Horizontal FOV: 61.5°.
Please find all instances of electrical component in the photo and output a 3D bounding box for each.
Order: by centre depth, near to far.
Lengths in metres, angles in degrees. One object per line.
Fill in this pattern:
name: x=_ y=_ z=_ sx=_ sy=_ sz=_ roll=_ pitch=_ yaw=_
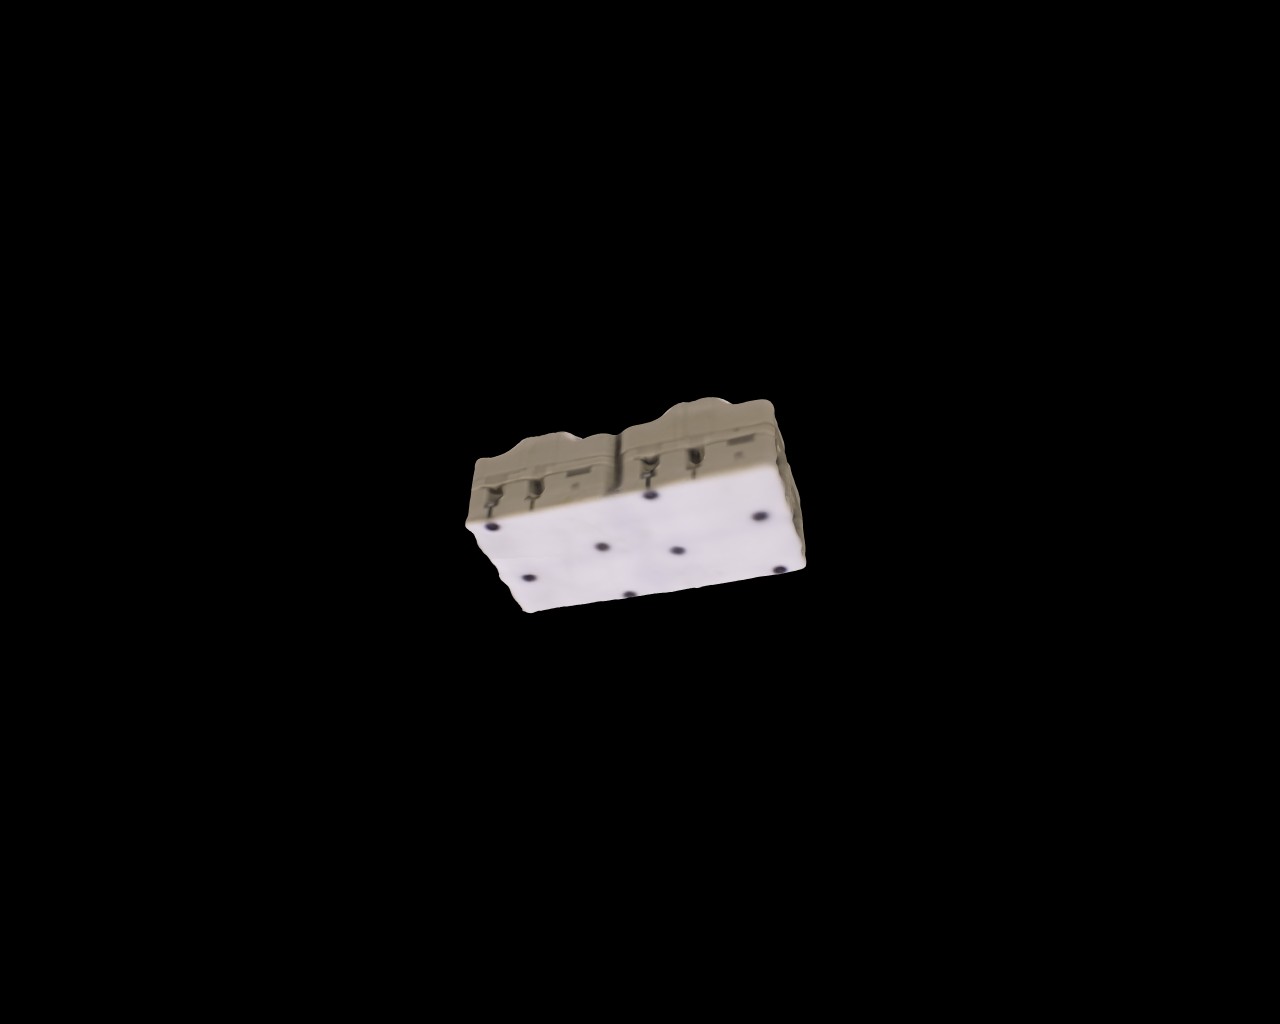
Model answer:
electrical component: x=0.001 y=-0.003 z=0.650 sx=0.186 sy=0.060 sz=0.105 roll=-11 pitch=-39 yaw=13
